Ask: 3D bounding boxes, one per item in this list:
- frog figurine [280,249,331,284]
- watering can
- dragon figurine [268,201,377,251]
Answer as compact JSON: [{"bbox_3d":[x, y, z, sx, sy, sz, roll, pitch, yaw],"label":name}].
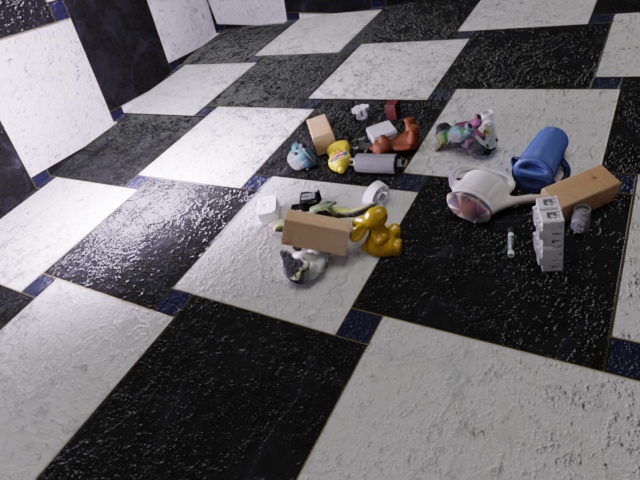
[{"bbox_3d":[-0.040,0.075,1.657,0.137,0.122,0.160,2,6,36],"label":"frog figurine"},{"bbox_3d":[0.561,-0.141,1.657,0.351,0.101,0.228,28,58,31],"label":"watering can"},{"bbox_3d":[0.005,-0.090,1.793,0.409,0.120,0.247,-18,24,13],"label":"dragon figurine"}]
